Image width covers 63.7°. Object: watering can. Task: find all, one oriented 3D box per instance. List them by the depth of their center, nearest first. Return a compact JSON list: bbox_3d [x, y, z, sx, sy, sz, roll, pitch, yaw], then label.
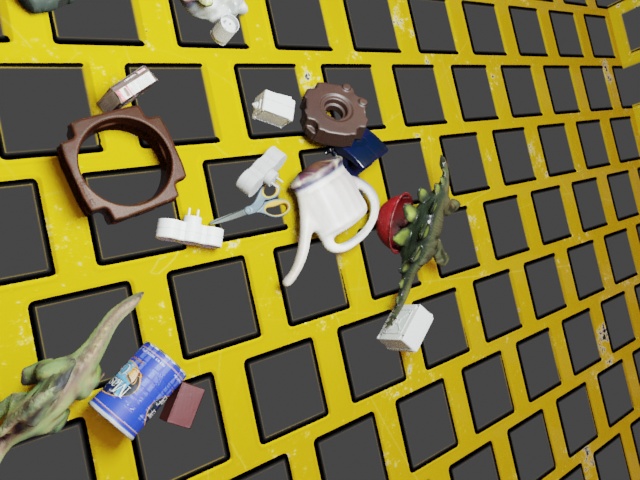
[{"bbox_3d":[0.004,-0.061,1.212,0.353,0.103,0.223,-35,100,-32],"label":"watering can"}]

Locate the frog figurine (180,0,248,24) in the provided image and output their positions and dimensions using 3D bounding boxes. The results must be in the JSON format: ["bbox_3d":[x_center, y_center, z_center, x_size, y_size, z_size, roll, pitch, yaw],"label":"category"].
[{"bbox_3d":[-0.242,-0.560,1.170,0.138,0.122,0.160,65,21,3],"label":"frog figurine"}]

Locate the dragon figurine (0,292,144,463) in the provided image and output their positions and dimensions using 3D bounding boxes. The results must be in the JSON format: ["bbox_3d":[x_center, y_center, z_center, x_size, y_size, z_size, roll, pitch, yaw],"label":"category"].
[{"bbox_3d":[-0.413,0.233,0.821,0.121,0.241,0.417,41,65,-15],"label":"dragon figurine"}]
